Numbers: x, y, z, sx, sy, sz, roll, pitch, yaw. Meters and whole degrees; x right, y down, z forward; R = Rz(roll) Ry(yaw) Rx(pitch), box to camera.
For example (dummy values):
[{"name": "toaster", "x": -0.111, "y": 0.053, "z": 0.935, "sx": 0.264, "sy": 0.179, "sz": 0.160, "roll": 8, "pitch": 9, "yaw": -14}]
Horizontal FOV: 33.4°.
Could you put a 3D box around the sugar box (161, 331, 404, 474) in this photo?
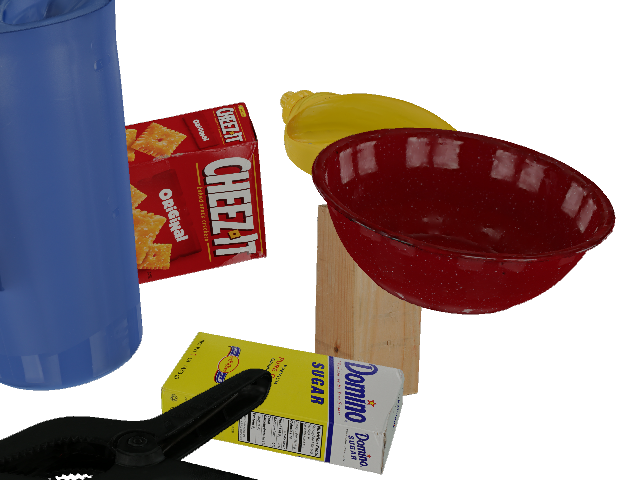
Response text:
[{"name": "sugar box", "x": -0.027, "y": 0.124, "z": 0.838, "sx": 0.176, "sy": 0.048, "sz": 0.093, "roll": 7, "pitch": 27, "yaw": 11}]

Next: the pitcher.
[{"name": "pitcher", "x": -0.185, "y": -0.028, "z": 0.658, "sx": 0.149, "sy": 0.243, "sz": 0.145, "roll": -10, "pitch": 26, "yaw": -13}]

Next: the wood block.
[{"name": "wood block", "x": 0.053, "y": 0.065, "z": 1.191, "sx": 0.090, "sy": 0.206, "sz": 0.091, "roll": -5, "pitch": 13, "yaw": -30}]

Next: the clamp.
[{"name": "clamp", "x": -0.097, "y": 0.119, "z": 0.584, "sx": 0.209, "sy": 0.036, "sz": 0.165, "roll": -1, "pitch": 21, "yaw": -14}]

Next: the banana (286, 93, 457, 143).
[{"name": "banana", "x": 0.051, "y": -0.071, "z": 0.786, "sx": 0.198, "sy": 0.070, "sz": 0.037, "roll": 32, "pitch": 20, "yaw": 33}]

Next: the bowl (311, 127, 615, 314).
[{"name": "bowl", "x": 0.072, "y": -0.006, "z": 0.578, "sx": 0.162, "sy": 0.055, "sz": 0.162, "roll": 6, "pitch": 27, "yaw": -3}]

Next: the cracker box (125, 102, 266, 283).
[{"name": "cracker box", "x": -0.165, "y": -0.035, "z": 1.056, "sx": 0.213, "sy": 0.072, "sz": 0.164, "roll": -12, "pitch": -43, "yaw": -9}]

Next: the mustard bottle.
[{"name": "mustard bottle", "x": 0.022, "y": -0.090, "z": 0.992, "sx": 0.096, "sy": 0.058, "sz": 0.192, "roll": -27, "pitch": 47, "yaw": -24}]
